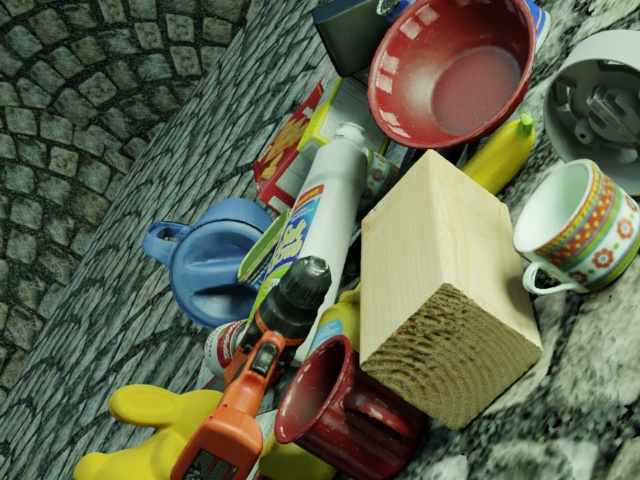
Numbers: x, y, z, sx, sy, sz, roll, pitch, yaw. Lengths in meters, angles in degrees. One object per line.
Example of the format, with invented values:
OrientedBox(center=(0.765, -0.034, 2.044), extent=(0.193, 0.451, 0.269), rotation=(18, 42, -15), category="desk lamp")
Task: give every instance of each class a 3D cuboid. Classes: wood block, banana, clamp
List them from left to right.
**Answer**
OrientedBox(center=(0.098, -0.053, 1.034), extent=(0.210, 0.036, 0.165), rotation=(-61, 16, -6), category="clamp")
OrientedBox(center=(0.091, 0.030, 0.792), extent=(0.091, 0.090, 0.206), rotation=(-48, 17, 24), category="wood block")
OrientedBox(center=(0.118, -0.041, 0.910), extent=(0.198, 0.069, 0.037), rotation=(-47, 61, 25), category="banana")

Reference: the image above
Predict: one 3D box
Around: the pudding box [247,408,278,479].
OrientedBox(center=(-0.059, 0.205, 0.980), extent=(0.114, 0.039, 0.090), rotation=(-27, 30, 55), category="pudding box")

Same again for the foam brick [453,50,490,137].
OrientedBox(center=(0.146, -0.148, 1.010), extent=(0.053, 0.078, 0.051), rotation=(-47, 17, 24), category="foam brick")

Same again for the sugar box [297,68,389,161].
OrientedBox(center=(0.045, -0.154, 1.292), extent=(0.048, 0.093, 0.176), rotation=(-36, 24, 49), category="sugar box")

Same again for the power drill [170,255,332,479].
OrientedBox(center=(-0.054, 0.120, 0.911), extent=(0.185, 0.057, 0.187), rotation=(-61, 1, 39), category="power drill")

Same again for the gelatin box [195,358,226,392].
OrientedBox(center=(-0.110, 0.147, 1.263), extent=(0.089, 0.030, 0.073), rotation=(-47, 19, 28), category="gelatin box")

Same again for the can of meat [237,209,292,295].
OrientedBox(center=(-0.030, 0.027, 1.164), extent=(0.102, 0.084, 0.057), rotation=(-50, 16, 21), category="can of meat")

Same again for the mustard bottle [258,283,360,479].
OrientedBox(center=(0.012, 0.114, 0.912), extent=(0.096, 0.058, 0.191), rotation=(-46, 17, 56), category="mustard bottle")

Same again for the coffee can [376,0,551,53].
OrientedBox(center=(0.142, -0.224, 1.056), extent=(0.103, 0.140, 0.103), rotation=(-50, 16, 20), category="coffee can")

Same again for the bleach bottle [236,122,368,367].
OrientedBox(center=(-0.007, 0.001, 1.085), extent=(0.103, 0.068, 0.251), rotation=(-7, 63, 64), category="bleach bottle")

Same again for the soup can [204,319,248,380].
OrientedBox(center=(-0.080, 0.120, 1.159), extent=(0.068, 0.068, 0.102), rotation=(-61, 15, -19), category="soup can")

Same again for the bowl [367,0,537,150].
OrientedBox(center=(0.122, -0.141, 0.924), extent=(0.162, 0.055, 0.162), rotation=(-16, 61, 30), category="bowl")

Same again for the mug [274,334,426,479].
OrientedBox(center=(0.030, 0.129, 0.787), extent=(0.093, 0.081, 0.117), rotation=(-61, 16, -20), category="mug")

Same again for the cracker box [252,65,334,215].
OrientedBox(center=(-0.003, -0.144, 1.452), extent=(0.214, 0.072, 0.164), rotation=(-51, 16, 12), category="cracker box")

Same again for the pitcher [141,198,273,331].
OrientedBox(center=(-0.118, 0.014, 1.315), extent=(0.145, 0.149, 0.243), rotation=(-26, 11, 3), category="pitcher")
